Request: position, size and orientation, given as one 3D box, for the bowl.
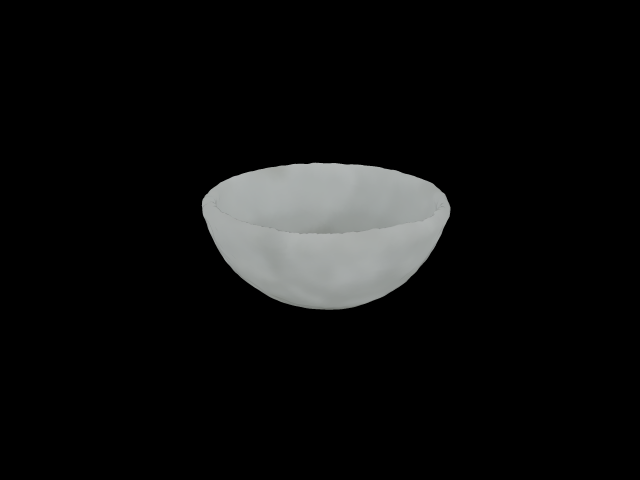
[{"bbox_3d":[0.004,0.001,0.400,0.167,0.075,0.167,0,22,0],"label":"bowl"}]
